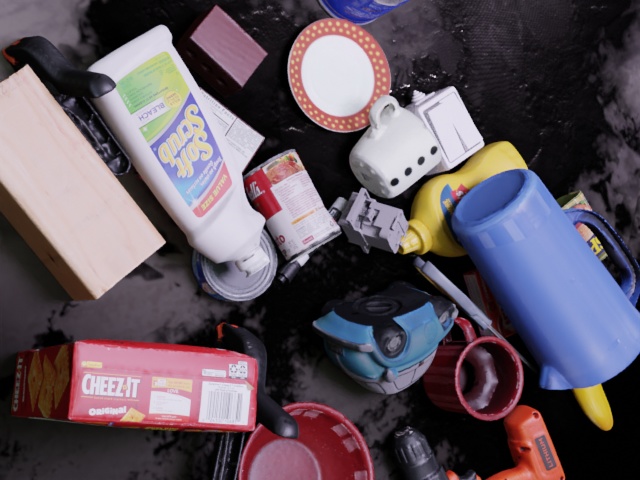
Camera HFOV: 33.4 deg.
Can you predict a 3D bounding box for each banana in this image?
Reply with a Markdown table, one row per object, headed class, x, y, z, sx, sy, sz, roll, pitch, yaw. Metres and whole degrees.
| class | x | y | z | sx | sy | sz | roll | pitch | yaw |
| --- | --- | --- | --- | --- | --- | --- | --- | --- | --- |
| banana | 0.329 | 0.140 | 1.320 | 0.069 | 0.037 | 0.198 | -2 | 86 | -25 |

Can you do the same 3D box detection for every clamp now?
| class | x | y | z | sx | sy | sz | roll | pitch | yaw |
| --- | --- | --- | --- | --- | --- | --- | --- | --- | --- |
| clamp | -0.073 | 0.156 | 1.041 | 0.036 | 0.165 | 0.210 | 19 | 43 | -26 |
| clamp | -0.238 | -0.134 | 1.014 | 0.039 | 0.172 | 0.120 | -31 | 139 | -29 |

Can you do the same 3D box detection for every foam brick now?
| class | x | y | z | sx | sy | sz | roll | pitch | yaw |
| --- | --- | --- | --- | --- | --- | --- | --- | --- | --- |
| foam brick | -0.105 | -0.198 | 1.120 | 0.078 | 0.053 | 0.051 | 42 | 69 | -17 |

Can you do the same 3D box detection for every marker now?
| class | x | y | z | sx | sy | sz | roll | pitch | yaw |
| --- | --- | --- | --- | --- | --- | --- | --- | --- | --- |
| marker | -0.008 | 0.001 | 1.170 | 0.020 | 0.020 | 0.121 | 46 | 67 | -16 |

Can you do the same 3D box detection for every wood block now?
| class | x | y | z | sx | sy | sz | roll | pitch | yaw |
| --- | --- | --- | --- | --- | --- | --- | --- | --- | --- |
| wood block | -0.254 | -0.049 | 1.009 | 0.090 | 0.091 | 0.206 | -42 | 104 | -23 |

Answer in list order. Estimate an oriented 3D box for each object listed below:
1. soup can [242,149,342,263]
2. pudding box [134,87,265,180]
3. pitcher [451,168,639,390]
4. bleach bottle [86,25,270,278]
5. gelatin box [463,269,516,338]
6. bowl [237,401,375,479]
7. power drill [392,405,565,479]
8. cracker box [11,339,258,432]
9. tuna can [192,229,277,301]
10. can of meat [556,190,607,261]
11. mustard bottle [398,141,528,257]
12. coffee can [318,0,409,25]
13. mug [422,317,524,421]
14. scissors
| class | x | y | z | sx | sy | sz | roll | pitch | yaw |
| --- | --- | --- | --- | --- | --- | --- | --- | --- | --- |
| soup can | -0.030 | -0.035 | 1.124 | 0.068 | 0.069 | 0.102 | -29 | 87 | -26 |
| pudding box | -0.124 | -0.088 | 1.109 | 0.090 | 0.039 | 0.113 | 37 | 68 | -16 |
| pitcher | 0.259 | 0.034 | 1.198 | 0.242 | 0.145 | 0.149 | 53 | 28 | -21 |
| bleach bottle | -0.125 | -0.078 | 1.048 | 0.102 | 0.068 | 0.251 | -36 | 95 | -20 |
| gelatin box | 0.218 | 0.070 | 1.274 | 0.073 | 0.030 | 0.089 | -19 | 94 | -27 |
| bowl | -0.024 | 0.251 | 1.112 | 0.161 | 0.055 | 0.162 | 7 | 75 | -29 |
| power drill | 0.181 | 0.265 | 1.222 | 0.187 | 0.057 | 0.184 | -27 | 101 | -24 |
| cracker box | -0.173 | 0.132 | 0.963 | 0.164 | 0.214 | 0.072 | 8 | 80 | -27 |
| tuna can | -0.090 | 0.022 | 1.118 | 0.086 | 0.034 | 0.086 | 3 | 84 | -27 |
| can of meat | 0.301 | 0.000 | 1.309 | 0.102 | 0.058 | 0.084 | -36 | 99 | -25 |
| mustard bottle | 0.163 | -0.035 | 1.240 | 0.191 | 0.058 | 0.096 | -30 | 104 | -26 |
| coffee can | 0.067 | -0.303 | 1.169 | 0.102 | 0.141 | 0.103 | 3 | 84 | -27 |
| mug | 0.166 | 0.144 | 1.211 | 0.093 | 0.082 | 0.117 | -20 | 95 | -27 |
| scissors | 0.173 | 0.081 | 1.230 | 0.016 | 0.096 | 0.201 | -47 | 122 | 0 |
